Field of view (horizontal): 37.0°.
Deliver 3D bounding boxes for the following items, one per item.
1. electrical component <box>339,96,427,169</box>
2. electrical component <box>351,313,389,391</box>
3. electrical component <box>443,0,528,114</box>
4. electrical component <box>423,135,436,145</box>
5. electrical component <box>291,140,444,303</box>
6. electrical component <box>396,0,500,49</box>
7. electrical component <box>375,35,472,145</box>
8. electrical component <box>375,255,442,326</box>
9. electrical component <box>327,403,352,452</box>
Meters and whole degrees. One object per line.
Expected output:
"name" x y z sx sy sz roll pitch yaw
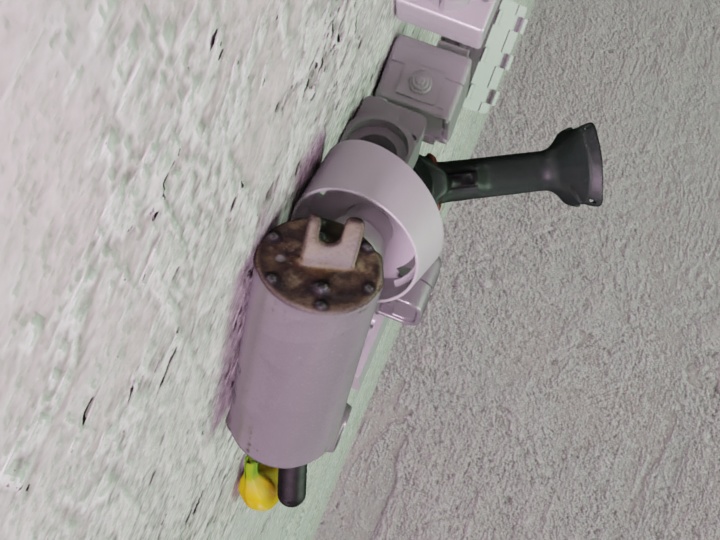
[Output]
"electrical component" 0.009 -0.074 0.775 0.055 0.050 0.089 101 12 -63
"electrical component" -0.001 0.029 1.021 0.089 0.062 0.150 89 23 -76
"electrical component" 0.126 -0.234 1.149 0.079 0.063 0.121 6 111 -42
"electrical component" 0.058 -0.156 0.962 0.079 0.044 0.077 -26 137 -82
"electrical component" 0.005 -0.030 0.693 0.064 0.099 0.099 -55 167 -42
"electrical component" 0.063 -0.196 0.741 0.076 0.066 0.047 65 47 -82
"electrical component" 0.051 -0.145 0.842 0.096 0.062 0.061 54 57 -84
"electrical component" 0.017 -0.002 0.898 0.053 0.095 0.059 97 16 -69
"electrical component" -0.044 0.156 1.125 0.058 0.057 0.078 91 22 -75
